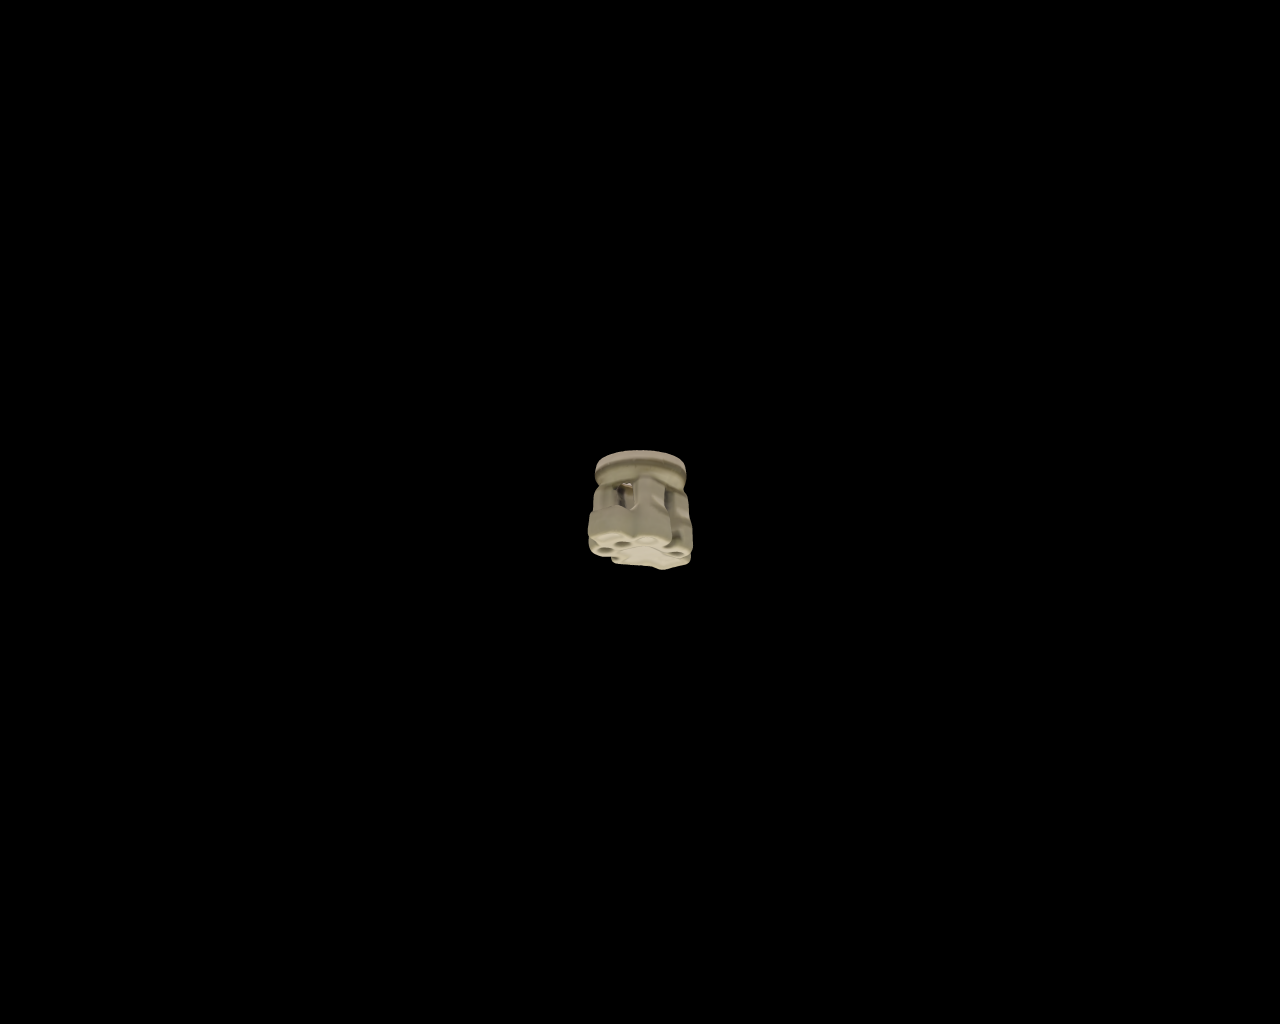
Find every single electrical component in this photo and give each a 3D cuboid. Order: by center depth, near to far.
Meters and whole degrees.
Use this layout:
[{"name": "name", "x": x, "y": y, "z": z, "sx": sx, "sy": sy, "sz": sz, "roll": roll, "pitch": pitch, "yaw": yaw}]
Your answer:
[{"name": "electrical component", "x": 0.001, "y": -0.003, "z": 0.650, "sx": 0.058, "sy": 0.057, "sz": 0.078, "roll": -14, "pitch": -24, "yaw": 33}]
